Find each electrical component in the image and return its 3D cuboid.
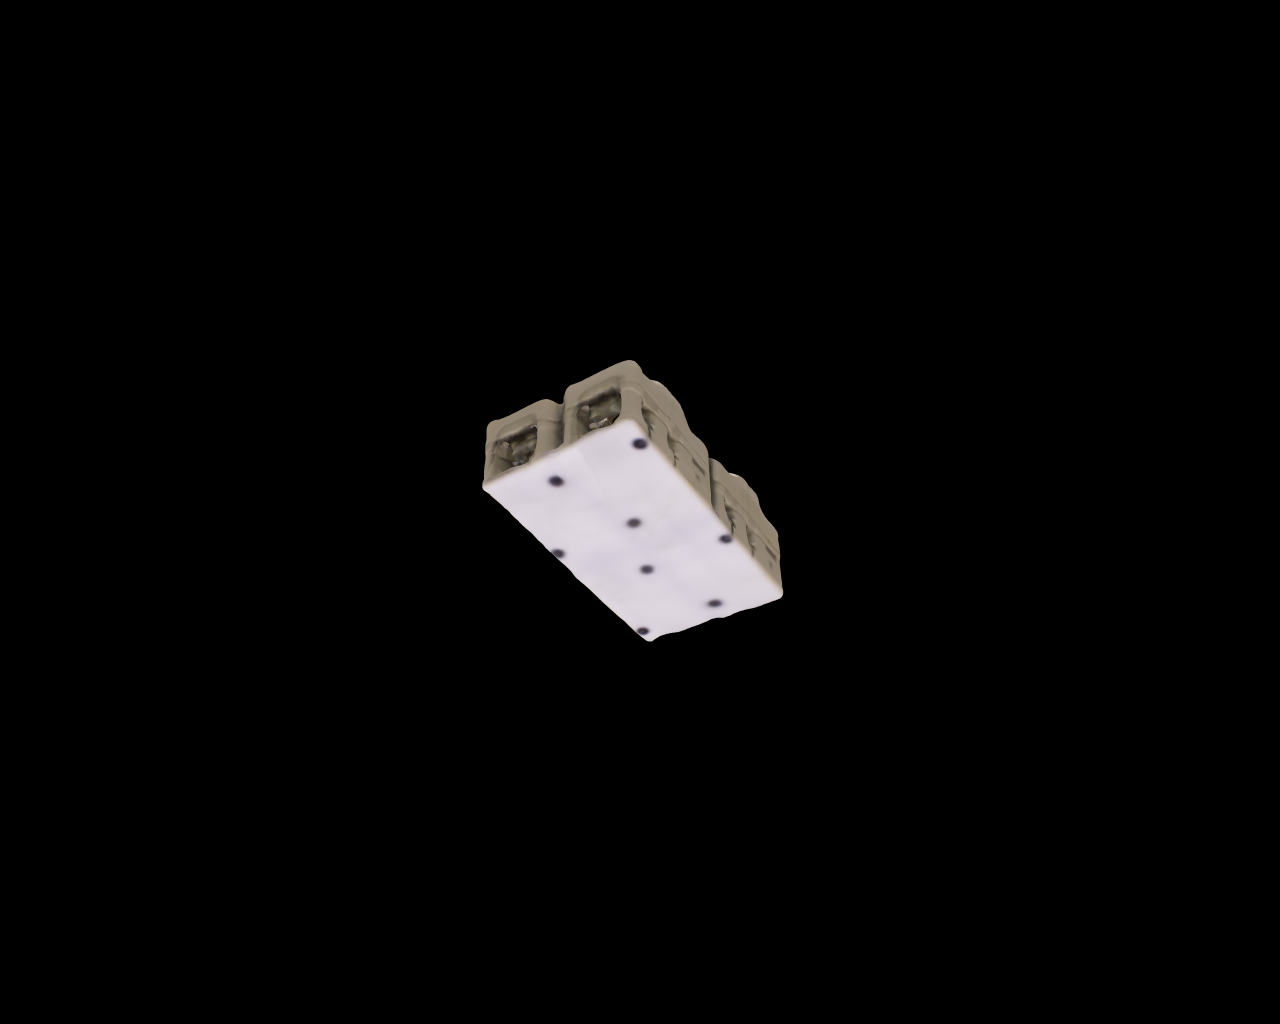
[{"bbox_3d":[0.001,-0.003,0.650,0.105,0.060,0.186,-22,-45,24],"label":"electrical component"}]
